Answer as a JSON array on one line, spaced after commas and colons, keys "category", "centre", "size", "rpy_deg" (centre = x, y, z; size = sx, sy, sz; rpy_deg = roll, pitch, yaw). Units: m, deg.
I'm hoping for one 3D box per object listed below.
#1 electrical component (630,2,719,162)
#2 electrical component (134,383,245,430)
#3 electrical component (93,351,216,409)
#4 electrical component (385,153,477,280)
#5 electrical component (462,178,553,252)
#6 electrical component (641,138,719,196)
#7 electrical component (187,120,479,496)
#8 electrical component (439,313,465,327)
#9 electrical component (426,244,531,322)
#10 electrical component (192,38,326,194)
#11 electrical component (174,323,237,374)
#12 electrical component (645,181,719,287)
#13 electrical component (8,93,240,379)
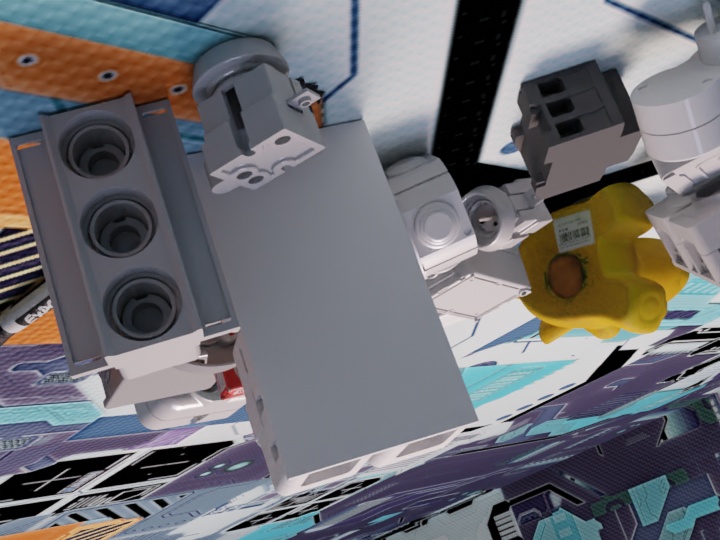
[{"category": "electrical component", "centre": [0.220, -0.128, 0.634], "size": [0.138, 0.073, 0.052], "rpy_deg": [-30, -154, -11]}, {"category": "electrical component", "centre": [-0.138, 0.096, 0.911], "size": [0.095, 0.053, 0.059], "rpy_deg": [-4, 156, -39]}, {"category": "electrical component", "centre": [-0.147, 0.060, 0.809], "size": [0.100, 0.048, 0.099], "rpy_deg": [-9, 159, -30]}, {"category": "electrical component", "centre": [0.036, -0.033, 0.687], "size": [0.051, 0.080, 0.080], "rpy_deg": [-24, 162, -5]}, {"category": "electrical component", "centre": [0.103, -0.039, 0.789], "size": [0.055, 0.048, 0.066], "rpy_deg": [-11, 161, -48]}, {"category": "electrical component", "centre": [0.251, -0.105, 0.734], "size": [0.113, 0.057, 0.078], "rpy_deg": [-28, 160, 24]}, {"category": "electrical component", "centre": [-0.022, 0.020, 0.602], "size": [0.105, 0.186, 0.060], "rpy_deg": [-14, 161, -18]}, {"category": "electrical component", "centre": [0.052, 0.035, 0.942], "size": [0.083, 0.047, 0.075], "rpy_deg": [-20, 161, 2]}, {"category": "electrical component", "centre": [0.079, -0.004, 0.850], "size": [0.062, 0.061, 0.096], "rpy_deg": [-33, 150, 34]}, {"category": "electrical component", "centre": [-0.051, -0.076, 0.510], "size": [0.066, 0.055, 0.048], "rpy_deg": [-28, 160, 23]}, {"category": "electrical component", "centre": [-0.092, 0.014, 0.663], "size": [0.099, 0.099, 0.064], "rpy_deg": [-13, 167, -21]}, {"category": "electrical component", "centre": [0.316, -0.069, 0.798], "size": [0.186, 0.060, 0.105], "rpy_deg": [-32, -170, 3]}, {"category": "electrical component", "centre": [-0.113, -0.013, 0.520], "size": [0.079, 0.121, 0.063], "rpy_deg": [-16, 164, -11]}]
